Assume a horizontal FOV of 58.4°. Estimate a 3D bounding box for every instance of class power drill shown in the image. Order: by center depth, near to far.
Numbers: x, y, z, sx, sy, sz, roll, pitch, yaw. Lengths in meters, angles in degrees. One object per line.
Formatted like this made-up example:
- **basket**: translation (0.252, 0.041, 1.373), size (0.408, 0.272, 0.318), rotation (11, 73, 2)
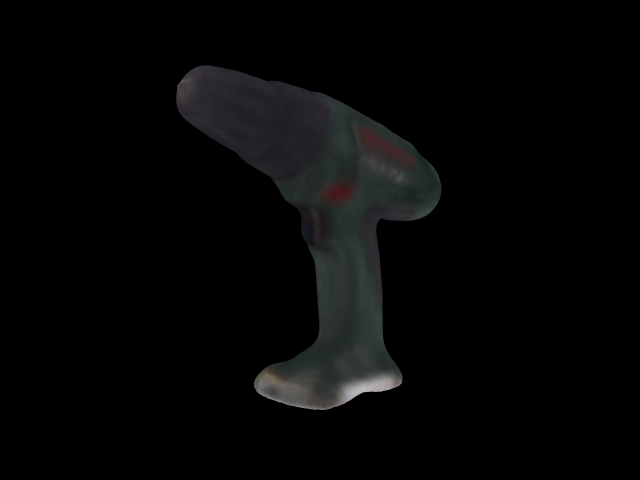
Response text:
- **power drill**: translation (0.004, 0.001, 0.400), size (0.075, 0.208, 0.230), rotation (2, 3, 43)
